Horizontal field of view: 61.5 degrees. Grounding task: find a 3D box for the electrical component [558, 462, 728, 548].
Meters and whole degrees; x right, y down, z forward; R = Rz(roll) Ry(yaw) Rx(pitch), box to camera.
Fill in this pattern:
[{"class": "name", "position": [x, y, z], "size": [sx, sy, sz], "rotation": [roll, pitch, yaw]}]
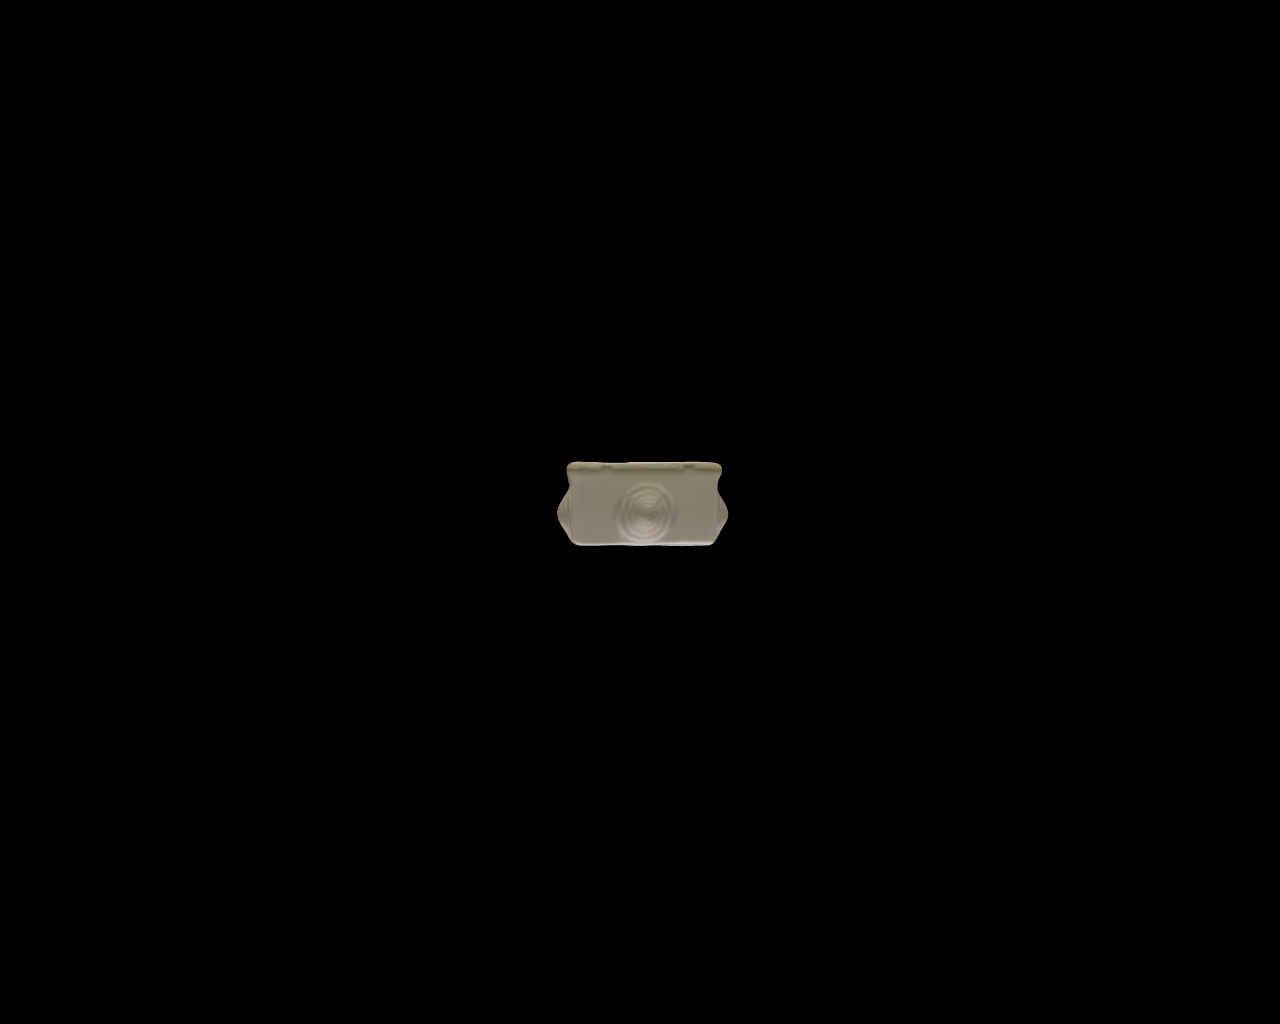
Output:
[{"class": "electrical component", "position": [0.001, -0.003, 0.650], "size": [0.100, 0.048, 0.099], "rotation": [0, -2, -4]}]
